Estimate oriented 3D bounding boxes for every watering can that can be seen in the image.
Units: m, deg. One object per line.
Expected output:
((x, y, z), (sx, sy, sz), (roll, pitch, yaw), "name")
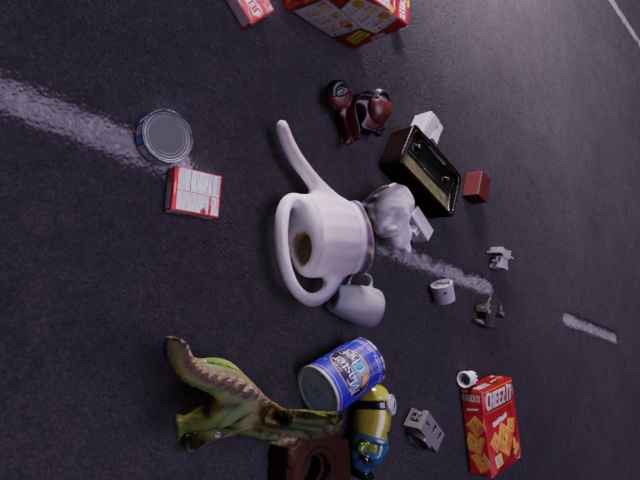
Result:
((0.003, -0.050, 0.993), (0.224, 0.103, 0.350), (4, 79, -44), "watering can")

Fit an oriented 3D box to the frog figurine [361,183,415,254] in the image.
((0.167, -0.040, 1.136), (0.159, 0.121, 0.139), (57, 31, -6), "frog figurine")

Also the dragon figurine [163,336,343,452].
((-0.086, 0.234, 0.742), (0.243, 0.401, 0.125), (7, 59, -4), "dragon figurine")
